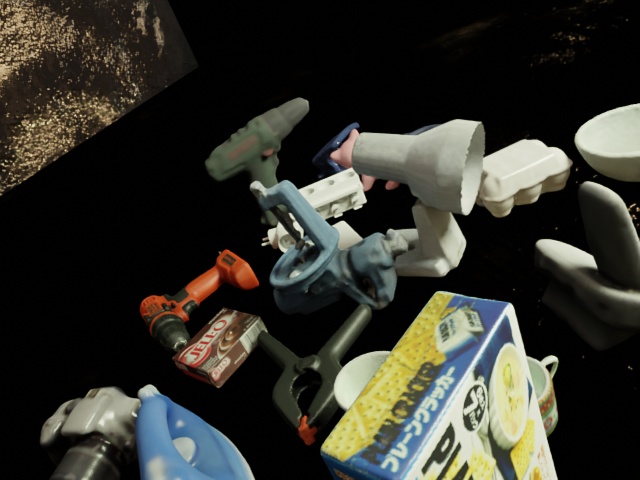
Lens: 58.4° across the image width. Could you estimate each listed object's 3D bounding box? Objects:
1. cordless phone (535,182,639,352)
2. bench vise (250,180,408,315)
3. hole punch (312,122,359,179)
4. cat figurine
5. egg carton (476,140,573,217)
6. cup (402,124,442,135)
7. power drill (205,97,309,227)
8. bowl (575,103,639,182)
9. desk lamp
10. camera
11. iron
[{"bbox_3d":[0.285,0.007,0.600,0.094,0.185,0.147,-27,28,-6],"label":"cordless phone"},{"bbox_3d":[0.006,-0.003,0.789,0.207,0.220,0.121,-20,28,6],"label":"bench vise"},{"bbox_3d":[0.037,-0.194,1.238,0.100,0.091,0.109,2,37,39],"label":"hole punch"},{"bbox_3d":[0.091,-0.157,1.104,0.127,0.118,0.067,-4,33,32],"label":"cat figurine"},{"bbox_3d":[0.306,-0.099,0.894,0.150,0.069,0.107,-26,28,-5],"label":"egg carton"},{"bbox_3d":[0.194,-0.150,1.038,0.092,0.095,0.117,-37,31,-24],"label":"cup"},{"bbox_3d":[-0.095,-0.142,1.121,0.229,0.209,0.075,-25,28,-3],"label":"power drill"},{"bbox_3d":[0.462,-0.132,0.827,0.167,0.075,0.167,-18,28,10],"label":"bowl"},{"bbox_3d":[0.139,-0.057,0.791,0.202,0.214,0.118,-3,34,34],"label":"desk lamp"},{"bbox_3d":[-0.282,0.253,0.686,0.143,0.101,0.137,-11,30,22],"label":"camera"},{"bbox_3d":[-0.153,0.225,0.595,0.119,0.142,0.257,-30,29,-12],"label":"iron"}]
